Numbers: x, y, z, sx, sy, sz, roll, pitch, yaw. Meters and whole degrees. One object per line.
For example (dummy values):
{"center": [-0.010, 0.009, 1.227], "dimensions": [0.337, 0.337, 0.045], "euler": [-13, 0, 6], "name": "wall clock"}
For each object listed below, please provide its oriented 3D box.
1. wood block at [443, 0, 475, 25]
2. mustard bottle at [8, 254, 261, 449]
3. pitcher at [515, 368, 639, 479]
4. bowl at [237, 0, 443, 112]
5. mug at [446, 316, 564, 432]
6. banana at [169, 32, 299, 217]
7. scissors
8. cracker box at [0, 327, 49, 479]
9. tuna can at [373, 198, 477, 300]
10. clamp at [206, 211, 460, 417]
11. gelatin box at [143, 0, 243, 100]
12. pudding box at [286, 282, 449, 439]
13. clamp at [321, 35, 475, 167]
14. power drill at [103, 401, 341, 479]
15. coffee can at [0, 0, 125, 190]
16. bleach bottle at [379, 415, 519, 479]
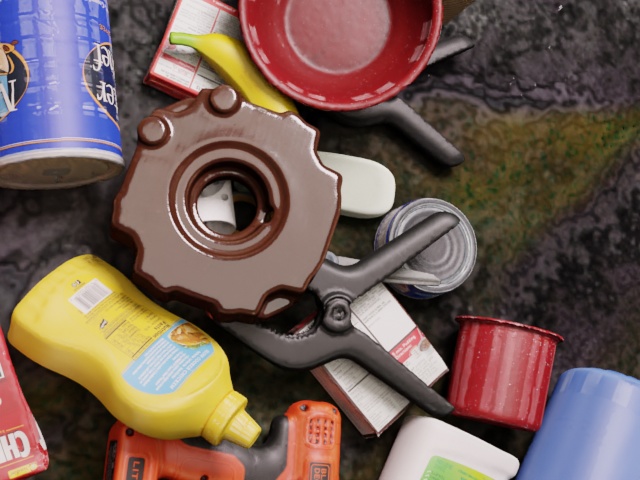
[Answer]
{"center": [0.074, -0.303, 0.946], "dimensions": [0.090, 0.091, 0.206], "euler": [-7, 82, -21], "name": "wood block"}
{"center": [-0.125, 0.091, 0.780], "dimensions": [0.192, 0.058, 0.096], "euler": [33, 38, 10], "name": "mustard bottle"}
{"center": [0.217, 0.239, 0.884], "dimensions": [0.145, 0.149, 0.242], "euler": [25, 69, 2], "name": "pitcher"}
{"center": [0.016, -0.182, 0.859], "dimensions": [0.162, 0.055, 0.162], "euler": [0, 92, -1], "name": "bowl"}
{"center": [0.158, 0.117, 0.906], "dimensions": [0.117, 0.093, 0.081], "euler": [25, 74, -52], "name": "mug"}
{"center": [-0.048, -0.091, 0.858], "dimensions": [0.069, 0.037, 0.198], "euler": [-28, 85, -11], "name": "banana"}
{"center": [-0.006, 0.001, 0.877], "dimensions": [0.201, 0.016, 0.096], "euler": [-5, 73, -7], "name": "scissors"}
{"center": [-0.249, 0.063, 0.723], "dimensions": [0.072, 0.164, 0.214], "euler": [-18, 86, -20], "name": "cracker box"}
{"center": [0.092, 0.007, 0.924], "dimensions": [0.086, 0.034, 0.086], "euler": [4, 79, -19], "name": "tuna can"}
{"center": [0.017, 0.067, 0.843], "dimensions": [0.209, 0.036, 0.164], "euler": [-5, 89, -11], "name": "clamp"}
{"center": [-0.097, -0.156, 0.891], "dimensions": [0.073, 0.030, 0.089], "euler": [23, 73, -16], "name": "gelatin box"}
{"center": [0.039, 0.094, 0.887], "dimensions": [0.090, 0.039, 0.113], "euler": [-39, 91, -20], "name": "pudding box"}
{"center": [0.060, -0.143, 0.939], "dimensions": [0.171, 0.039, 0.120], "euler": [18, 73, -15], "name": "clamp"}
{"center": [-0.073, 0.210, 0.817], "dimensions": [0.187, 0.057, 0.184], "euler": [9, 74, -20], "name": "power drill"}
{"center": [-0.205, -0.117, 0.806], "dimensions": [0.102, 0.103, 0.140], "euler": [-4, 81, -20], "name": "coffee can"}
{"center": [0.069, 0.273, 0.852], "dimensions": [0.102, 0.068, 0.250], "euler": [27, 75, -14], "name": "bleach bottle"}
